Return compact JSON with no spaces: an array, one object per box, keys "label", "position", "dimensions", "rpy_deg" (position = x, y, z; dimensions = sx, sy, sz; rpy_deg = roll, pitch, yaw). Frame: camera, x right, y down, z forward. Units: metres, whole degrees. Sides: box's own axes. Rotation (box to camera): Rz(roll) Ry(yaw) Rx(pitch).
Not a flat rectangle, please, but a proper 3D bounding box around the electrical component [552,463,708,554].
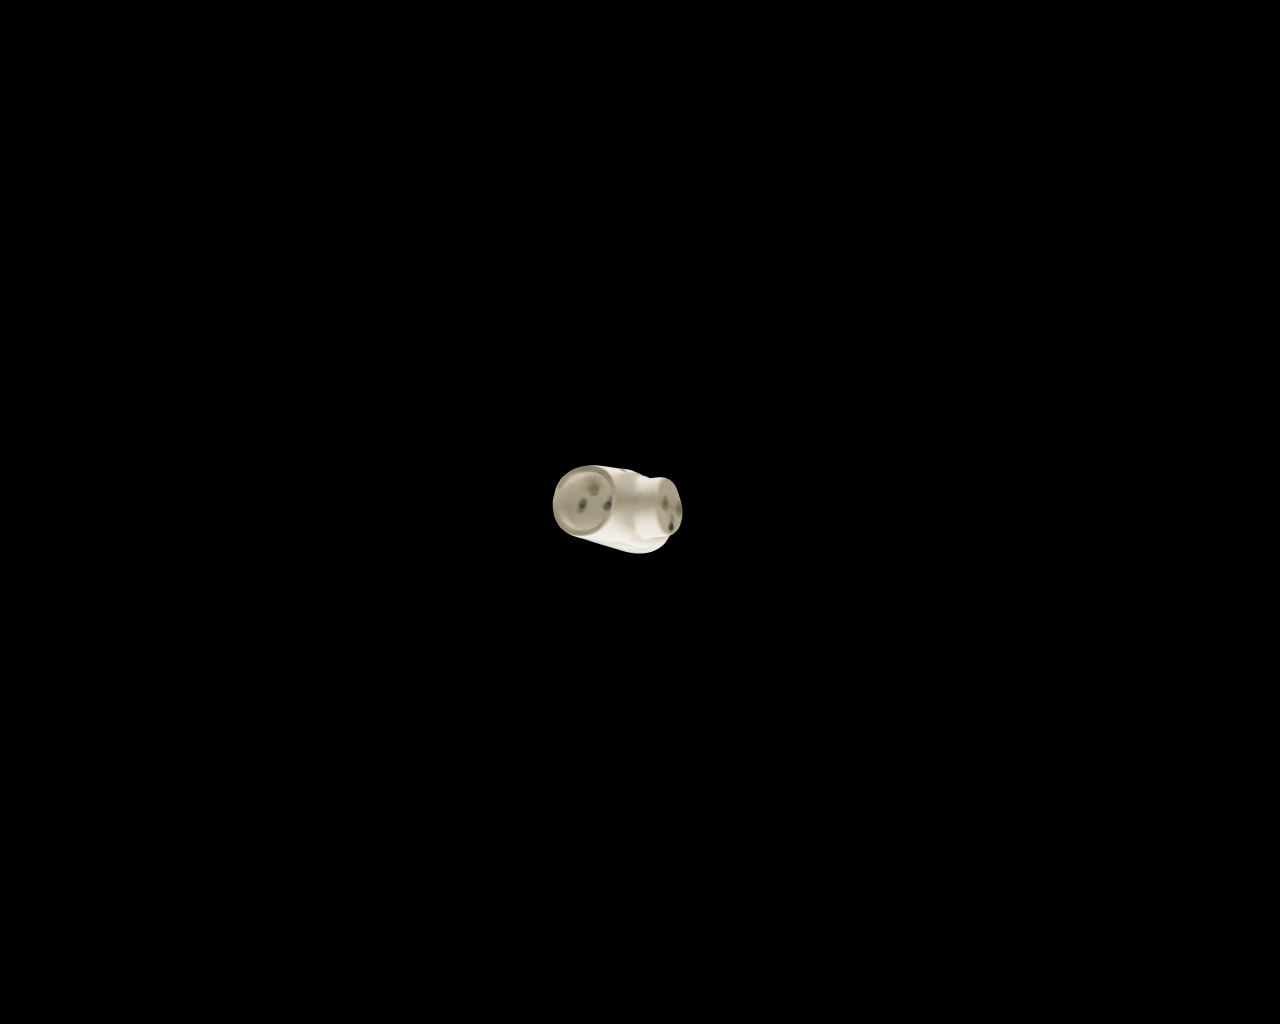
[{"label":"electrical component","position":[0.001,-0.003,0.650],"dimensions":[0.079,0.043,0.077],"rpy_deg":[-6,-13,27]}]
